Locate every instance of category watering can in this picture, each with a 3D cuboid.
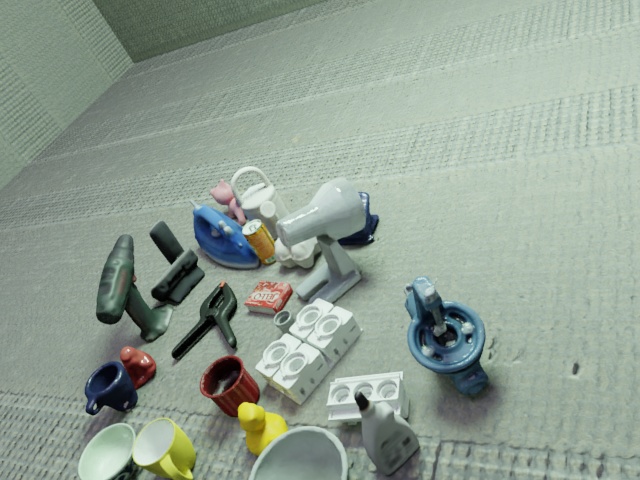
[{"bbox_3d":[-0.147,-0.097,1.434,0.172,0.195,0.101,16,55,45],"label":"watering can"}]

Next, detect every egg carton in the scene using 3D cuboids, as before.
[{"bbox_3d":[-0.039,-0.001,1.349,0.107,0.070,0.150,0,45,35],"label":"egg carton"}]

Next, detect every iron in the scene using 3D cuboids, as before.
[{"bbox_3d":[-0.248,-0.022,1.456,0.119,0.142,0.257,-42,37,-17],"label":"iron"}]

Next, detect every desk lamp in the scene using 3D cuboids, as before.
[{"bbox_3d":[0.011,0.004,1.183,0.203,0.214,0.117,-40,37,-14],"label":"desk lamp"}]

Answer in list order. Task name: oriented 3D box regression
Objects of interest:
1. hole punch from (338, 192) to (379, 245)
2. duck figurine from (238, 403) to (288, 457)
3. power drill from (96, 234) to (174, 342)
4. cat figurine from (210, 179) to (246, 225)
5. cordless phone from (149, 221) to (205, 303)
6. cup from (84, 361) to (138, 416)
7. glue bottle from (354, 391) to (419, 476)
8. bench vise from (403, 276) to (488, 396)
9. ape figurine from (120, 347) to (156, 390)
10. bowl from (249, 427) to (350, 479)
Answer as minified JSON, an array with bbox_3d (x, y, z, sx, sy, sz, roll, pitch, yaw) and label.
[{"bbox_3d":[0.071,-0.050,1.314,0.108,0.091,0.101,-4,42,31],"label":"hole punch"},{"bbox_3d":[-0.105,0.320,0.985,0.077,0.086,0.104,-41,37,-16],"label":"duck figurine"},{"bbox_3d":[-0.437,0.127,1.346,0.075,0.209,0.229,-17,37,17],"label":"power drill"},{"bbox_3d":[-0.248,-0.114,1.590,0.067,0.118,0.127,-42,37,-17],"label":"cat figurine"},{"bbox_3d":[-0.387,0.054,1.421,0.093,0.185,0.148,4,47,38],"label":"cordless phone"},{"bbox_3d":[-0.431,0.327,1.194,0.091,0.095,0.118,-9,40,26],"label":"cup"},{"bbox_3d":[0.087,0.272,0.835,0.078,0.173,0.037,-38,36,-12],"label":"glue bottle"},{"bbox_3d":[0.170,0.126,0.917,0.121,0.220,0.206,-40,37,-15],"label":"bench vise"},{"bbox_3d":[-0.403,0.269,1.249,0.077,0.092,0.076,-11,39,24],"label":"ape figurine"},{"bbox_3d":[-0.022,0.376,0.869,0.167,0.075,0.167,-19,37,15],"label":"bowl"}]
